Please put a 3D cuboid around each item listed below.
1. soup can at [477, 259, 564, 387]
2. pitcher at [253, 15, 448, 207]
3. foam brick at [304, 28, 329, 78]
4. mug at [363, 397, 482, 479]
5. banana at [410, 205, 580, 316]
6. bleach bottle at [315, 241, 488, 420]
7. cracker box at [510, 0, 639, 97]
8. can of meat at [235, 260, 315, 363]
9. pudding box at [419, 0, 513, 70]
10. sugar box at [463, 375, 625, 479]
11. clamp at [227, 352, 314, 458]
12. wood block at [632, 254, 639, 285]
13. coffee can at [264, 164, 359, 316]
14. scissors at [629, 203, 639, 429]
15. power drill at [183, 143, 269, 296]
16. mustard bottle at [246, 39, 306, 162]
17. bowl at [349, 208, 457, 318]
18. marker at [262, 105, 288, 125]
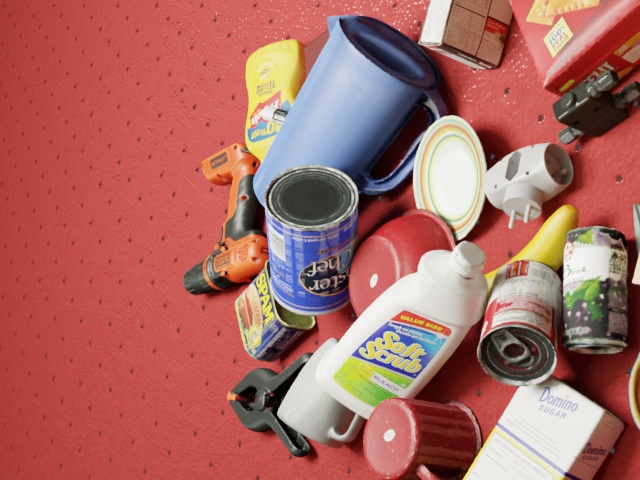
[{"bbox_3d":[0.181,0.072,0.953,0.069,0.068,0.102,-44,13,36],"label":"soup can"},{"bbox_3d":[0.029,-0.122,1.227,0.243,0.144,0.149,-56,28,31],"label":"pitcher"},{"bbox_3d":[0.024,-0.228,1.322,0.078,0.052,0.051,-29,55,45],"label":"foam brick"},{"bbox_3d":[0.102,0.205,1.037,0.093,0.081,0.117,-59,38,21],"label":"mug"},{"bbox_3d":[0.174,0.032,1.018,0.198,0.069,0.037,-27,26,35],"label":"banana"},{"bbox_3d":[0.085,0.082,1.037,0.068,0.102,0.251,-53,-5,-43],"label":"bleach bottle"},{"bbox_3d":[0.256,-0.259,1.001,0.164,0.072,0.214,-42,47,37],"label":"cracker box"},{"bbox_3d":[-0.058,0.088,1.318,0.084,0.057,0.102,-48,43,37],"label":"can of meat"},{"bbox_3d":[0.159,-0.244,1.112,0.039,0.089,0.113,14,90,54],"label":"pudding box"},{"bbox_3d":[0.181,0.208,0.934,0.176,0.048,0.093,-56,38,1],"label":"sugar box"},{"bbox_3d":[-0.057,0.205,1.291,0.172,0.039,0.120,-21,57,53],"label":"clamp"},{"bbox_3d":[0.325,-0.051,0.819,0.091,0.090,0.206,15,90,56],"label":"wood block"},{"bbox_3d":[-0.008,0.001,1.188,0.140,0.102,0.103,88,163,-46],"label":"coffee can"},{"bbox_3d":[0.294,0.062,0.883,0.096,0.016,0.202,-7,73,51],"label":"scissors"},{"bbox_3d":[-0.126,-0.025,1.452,0.185,0.057,0.187,-21,64,45],"label":"power drill"},{"bbox_3d":[-0.056,-0.161,1.401,0.096,0.058,0.191,-14,67,37],"label":"mustard bottle"},{"bbox_3d":[0.078,0.043,1.134,0.162,0.055,0.162,-17,69,56],"label":"bowl"},{"bbox_3d":[-0.017,-0.143,1.333,0.121,0.020,0.020,21,96,25],"label":"marker"}]
